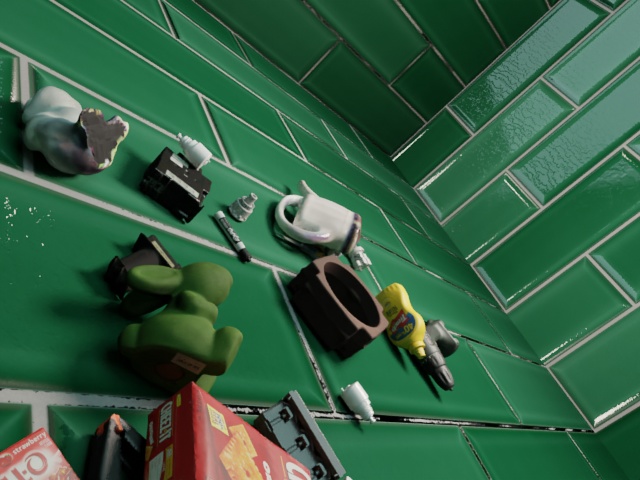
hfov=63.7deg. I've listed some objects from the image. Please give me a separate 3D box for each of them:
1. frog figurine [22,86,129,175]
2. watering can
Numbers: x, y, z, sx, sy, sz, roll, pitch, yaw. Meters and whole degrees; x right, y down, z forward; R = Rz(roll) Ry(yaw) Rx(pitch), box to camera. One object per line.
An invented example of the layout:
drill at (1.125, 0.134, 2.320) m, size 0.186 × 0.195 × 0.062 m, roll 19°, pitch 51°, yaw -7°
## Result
frog figurine at (-0.392, -0.165, 0.781) m, size 0.160 × 0.120 × 0.139 m, roll 14°, pitch 23°, yaw 14°
watering can at (0.004, -0.067, 1.335) m, size 0.224 × 0.102 × 0.354 m, roll 23°, pitch 25°, yaw -2°
